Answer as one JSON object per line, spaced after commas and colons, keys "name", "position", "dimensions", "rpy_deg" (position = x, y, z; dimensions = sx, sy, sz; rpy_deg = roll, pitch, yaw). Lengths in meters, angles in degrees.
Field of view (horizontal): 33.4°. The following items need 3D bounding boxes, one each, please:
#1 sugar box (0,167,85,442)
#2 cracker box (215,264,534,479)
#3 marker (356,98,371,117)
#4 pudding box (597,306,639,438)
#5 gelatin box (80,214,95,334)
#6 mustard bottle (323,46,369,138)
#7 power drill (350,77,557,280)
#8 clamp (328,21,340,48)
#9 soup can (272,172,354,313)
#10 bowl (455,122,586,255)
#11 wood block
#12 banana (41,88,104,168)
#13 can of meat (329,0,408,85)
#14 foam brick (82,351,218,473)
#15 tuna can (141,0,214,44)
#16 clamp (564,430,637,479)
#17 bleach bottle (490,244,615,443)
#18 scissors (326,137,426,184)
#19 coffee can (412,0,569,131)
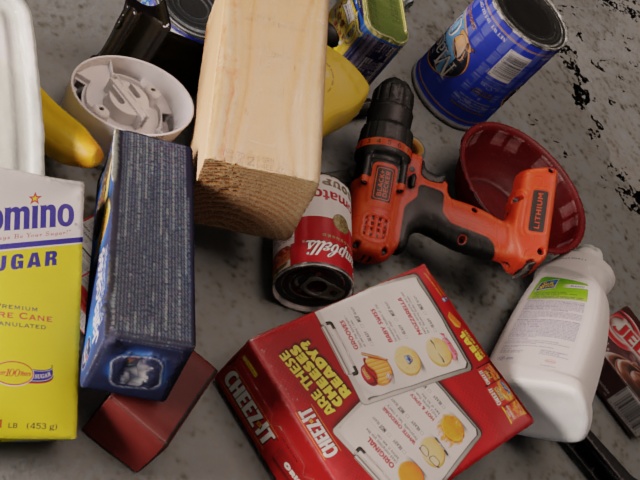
{"name": "sugar box", "position": [-0.205, 0.042, 0.697], "dimensions": [0.093, 0.048, 0.176], "rpy_deg": [8, 75, -35]}
{"name": "cracker box", "position": [0.046, 0.127, 0.843], "dimensions": [0.213, 0.072, 0.164], "rpy_deg": [-21, 71, -44]}
{"name": "marker", "position": [0.011, -0.125, 1.046], "dimensions": [0.120, 0.020, 0.020], "rpy_deg": [-14, 68, -43]}
{"name": "pudding box", "position": [0.309, 0.130, 1.062], "dimensions": [0.089, 0.039, 0.113], "rpy_deg": [-21, 72, -44]}
{"name": "gelatin box", "position": [-0.161, 0.020, 0.796], "dimensions": [0.073, 0.030, 0.089], "rpy_deg": [49, 43, 7]}
{"name": "mustard bottle", "position": [-0.042, -0.102, 0.946], "dimensions": [0.096, 0.058, 0.191], "rpy_deg": [37, 55, 6]}
{"name": "power drill", "position": [0.121, -0.051, 0.987], "dimensions": [0.187, 0.057, 0.184], "rpy_deg": [13, 71, -5]}
{"name": "clamp", "position": [-0.029, -0.252, 1.043], "dimensions": [0.172, 0.039, 0.120], "rpy_deg": [26, 50, 18]}
{"name": "soup can", "position": [-0.006, 0.001, 0.901], "dimensions": [0.068, 0.069, 0.102], "rpy_deg": [20, 47, -24]}
{"name": "bowl", "position": [0.193, -0.041, 1.093], "dimensions": [0.162, 0.055, 0.162], "rpy_deg": [20, 48, -24]}
{"name": "wood block", "position": [-0.049, -0.115, 0.857], "dimensions": [0.090, 0.091, 0.206], "rpy_deg": [11, 57, -13]}
{"name": "banana", "position": [-0.233, -0.124, 0.825], "dimensions": [0.037, 0.070, 0.198], "rpy_deg": [-27, 78, -35]}
{"name": "can of meat", "position": [0.043, -0.213, 1.091], "dimensions": [0.057, 0.084, 0.102], "rpy_deg": [16, 50, -27]}
{"name": "foam brick", "position": [-0.118, 0.111, 0.743], "dimensions": [0.051, 0.053, 0.078], "rpy_deg": [40, 42, -6]}
{"name": "tuna can", "position": [-0.124, -0.210, 0.999], "dimensions": [0.086, 0.034, 0.086], "rpy_deg": [20, 48, -24]}
{"name": "clamp", "position": [0.282, 0.256, 0.946], "dimensions": [0.209, 0.036, 0.164], "rpy_deg": [30, 45, -15]}
{"name": "bleach bottle", "position": [0.231, 0.081, 1.000], "dimensions": [0.250, 0.103, 0.068], "rpy_deg": [-50, 137, -48]}
{"name": "scissors", "position": [0.051, -0.050, 1.022], "dimensions": [0.096, 0.016, 0.201], "rpy_deg": [51, 43, 7]}
{"name": "coffee can", "position": [0.180, -0.199, 1.142], "dimensions": [0.102, 0.141, 0.103], "rpy_deg": [20, 48, -24]}
